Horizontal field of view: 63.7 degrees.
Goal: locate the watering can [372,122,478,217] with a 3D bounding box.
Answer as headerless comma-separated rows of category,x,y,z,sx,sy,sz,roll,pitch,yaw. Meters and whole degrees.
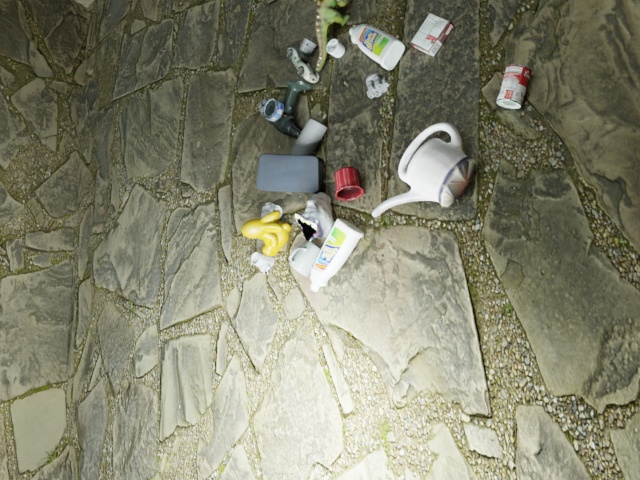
watering can,0.305,-0.169,1.480,0.228,0.103,0.345,41,104,39

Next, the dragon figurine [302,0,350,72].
dragon figurine,0.000,-0.846,1.861,0.122,0.241,0.412,12,84,37

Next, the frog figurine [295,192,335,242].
frog figurine,0.005,-0.086,1.711,0.122,0.136,0.162,-13,30,54
